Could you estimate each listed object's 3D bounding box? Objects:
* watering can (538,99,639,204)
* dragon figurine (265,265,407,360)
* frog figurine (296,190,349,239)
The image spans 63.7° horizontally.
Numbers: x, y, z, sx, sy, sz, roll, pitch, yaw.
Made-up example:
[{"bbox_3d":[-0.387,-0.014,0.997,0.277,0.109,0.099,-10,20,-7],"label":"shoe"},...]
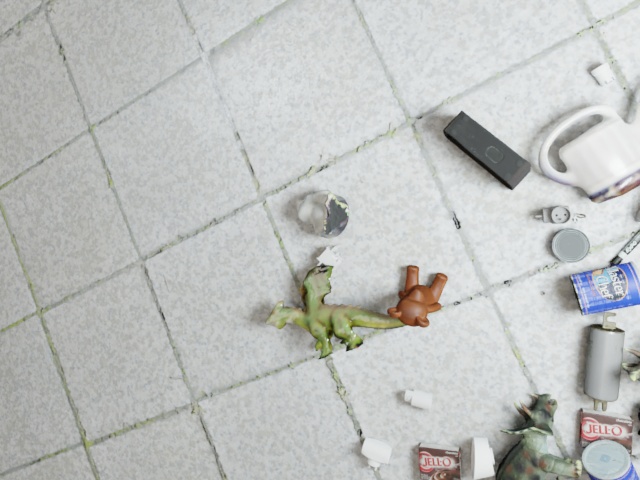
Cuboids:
[{"bbox_3d":[0.700,-0.229,1.211,0.345,0.104,0.226,-33,82,18],"label":"watering can"},{"bbox_3d":[0.033,0.188,1.447,0.407,0.122,0.244,-24,86,18],"label":"dragon figurine"},{"bbox_3d":[0.005,-0.075,1.483,0.159,0.123,0.136,4,105,55],"label":"frog figurine"}]
